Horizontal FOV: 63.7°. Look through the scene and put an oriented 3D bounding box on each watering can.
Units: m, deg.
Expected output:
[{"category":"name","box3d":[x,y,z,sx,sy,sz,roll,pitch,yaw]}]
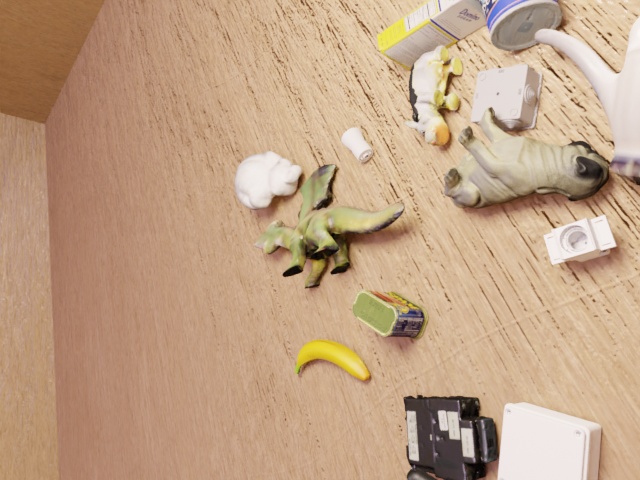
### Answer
[{"category":"watering can","box3d":[0.398,-0.175,0.616,0.350,0.104,0.222,25,114,60]}]

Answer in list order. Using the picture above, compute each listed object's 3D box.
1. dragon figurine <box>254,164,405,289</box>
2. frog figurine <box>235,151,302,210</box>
[{"category":"dragon figurine","box3d":[0.003,-0.052,1.033,0.404,0.121,0.248,-34,50,36]},{"category":"frog figurine","box3d":[-0.120,-0.134,1.169,0.159,0.121,0.139,2,64,59]}]
